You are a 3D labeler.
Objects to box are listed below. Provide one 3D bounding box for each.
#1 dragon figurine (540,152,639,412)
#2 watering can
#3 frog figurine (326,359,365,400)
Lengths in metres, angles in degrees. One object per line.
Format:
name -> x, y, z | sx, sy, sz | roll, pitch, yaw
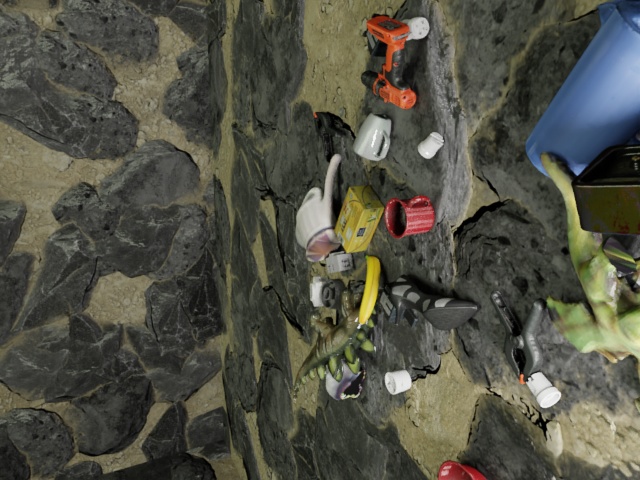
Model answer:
dragon figurine -> 0.402, 0.088, 0.746 | 0.417, 0.123, 0.237 | 62, 157, 23
watering can -> 0.005, -0.080, 1.590 | 0.340, 0.104, 0.229 | -58, 39, 42
frog figurine -> 0.052, 0.405, 1.584 | 0.162, 0.124, 0.134 | 37, 150, 42
